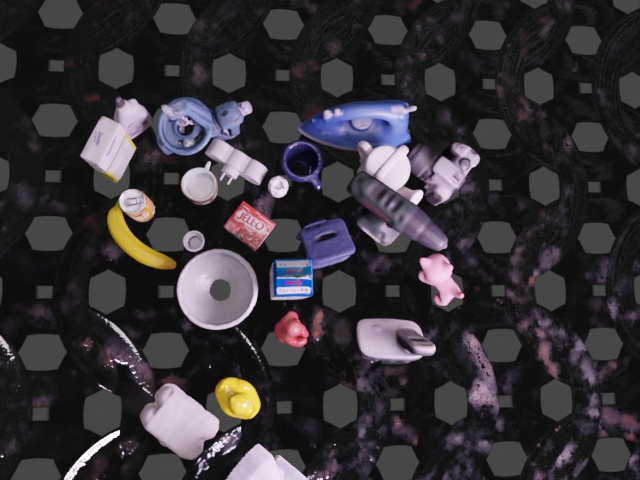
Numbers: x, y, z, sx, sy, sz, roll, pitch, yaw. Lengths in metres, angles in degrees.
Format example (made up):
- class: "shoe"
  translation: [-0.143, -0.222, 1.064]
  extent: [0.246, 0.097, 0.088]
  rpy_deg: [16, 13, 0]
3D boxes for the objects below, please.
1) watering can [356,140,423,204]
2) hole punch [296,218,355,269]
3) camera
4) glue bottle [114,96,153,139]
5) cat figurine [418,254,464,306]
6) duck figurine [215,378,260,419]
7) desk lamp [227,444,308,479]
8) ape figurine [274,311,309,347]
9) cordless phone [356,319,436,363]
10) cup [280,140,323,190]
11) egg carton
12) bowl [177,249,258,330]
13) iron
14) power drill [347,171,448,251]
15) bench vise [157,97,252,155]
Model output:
- class: "watering can"
  translation: [0.149, -0.147, 1.229]
  extent: [0.173, 0.194, 0.101]
  rpy_deg: [25, 81, -3]
- class: "hole punch"
  translation: [0.011, 0.004, 1.246]
  extent: [0.109, 0.091, 0.101]
  rpy_deg: [-18, 85, -9]
- class: "camera"
  translation: [0.268, -0.173, 1.295]
  extent: [0.137, 0.100, 0.143]
  rpy_deg: [39, 80, -1]
- class: "glue bottle"
  translation: [-0.398, -0.262, 1.188]
  extent: [0.078, 0.173, 0.037]
  rpy_deg: [-37, 88, -10]
- class: "cat figurine"
  translation: [0.267, 0.080, 1.254]
  extent: [0.067, 0.117, 0.128]
  rpy_deg: [-38, 88, -10]
- class: "duck figurine"
  translation: [-0.171, 0.332, 1.185]
  extent: [0.104, 0.086, 0.077]
  rpy_deg: [40, 80, 0]
- class: "desk lamp"
  translation: [-0.091, 0.489, 1.111]
  extent: [0.203, 0.213, 0.118]
  rpy_deg: [38, 80, -1]
- class: "ape figurine"
  translation: [-0.058, 0.190, 1.214]
  extent: [0.076, 0.092, 0.078]
  rpy_deg: [-1, 83, -7]
- class: "cordless phone"
  translation: [0.156, 0.211, 1.190]
  extent: [0.147, 0.185, 0.094]
  rpy_deg: [1, 83, -7]
- class: "cup"
  translation: [-0.036, -0.153, 1.258]
  extent: [0.092, 0.095, 0.118]
  rpy_deg: [-34, 88, -10]
- class: "egg carton"
  translation: [-0.288, 0.373, 1.174]
  extent: [0.150, 0.069, 0.107]
  rpy_deg: [38, 80, -1]
- class: "bowl"
  translation: [-0.215, 0.106, 1.214]
  extent: [0.167, 0.074, 0.167]
  rpy_deg: [1, 83, -7]
- class: "iron"
  translation: [0.083, -0.266, 1.263]
  extent: [0.258, 0.141, 0.119]
  rpy_deg: [-3, 83, -7]
- class: "power drill"
  translation: [0.151, -0.048, 1.210]
  extent: [0.229, 0.208, 0.076]
  rpy_deg: [38, 80, -1]
- class: "bench vise"
  translation: [-0.251, -0.262, 1.182]
  extent: [0.207, 0.219, 0.121]
  rpy_deg: [-39, 88, -10]
